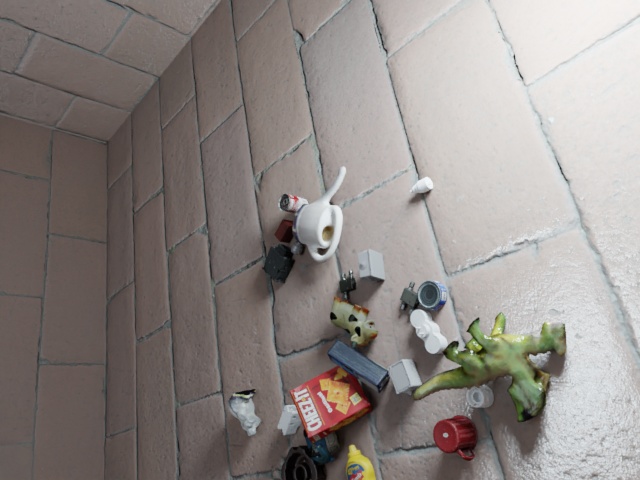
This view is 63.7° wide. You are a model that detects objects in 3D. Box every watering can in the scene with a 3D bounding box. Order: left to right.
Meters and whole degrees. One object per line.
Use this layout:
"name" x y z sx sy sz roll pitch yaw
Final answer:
"watering can" 0.006 -0.094 1.871 0.103 0.348 0.224 11 -3 -41

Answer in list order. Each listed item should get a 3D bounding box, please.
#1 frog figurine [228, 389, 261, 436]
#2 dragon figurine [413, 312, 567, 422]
"frog figurine" -0.292 0.670 1.988 0.123 0.160 0.137 -2 -5 -11
"dragon figurine" 0.438 0.334 1.272 0.121 0.407 0.247 22 21 -52
